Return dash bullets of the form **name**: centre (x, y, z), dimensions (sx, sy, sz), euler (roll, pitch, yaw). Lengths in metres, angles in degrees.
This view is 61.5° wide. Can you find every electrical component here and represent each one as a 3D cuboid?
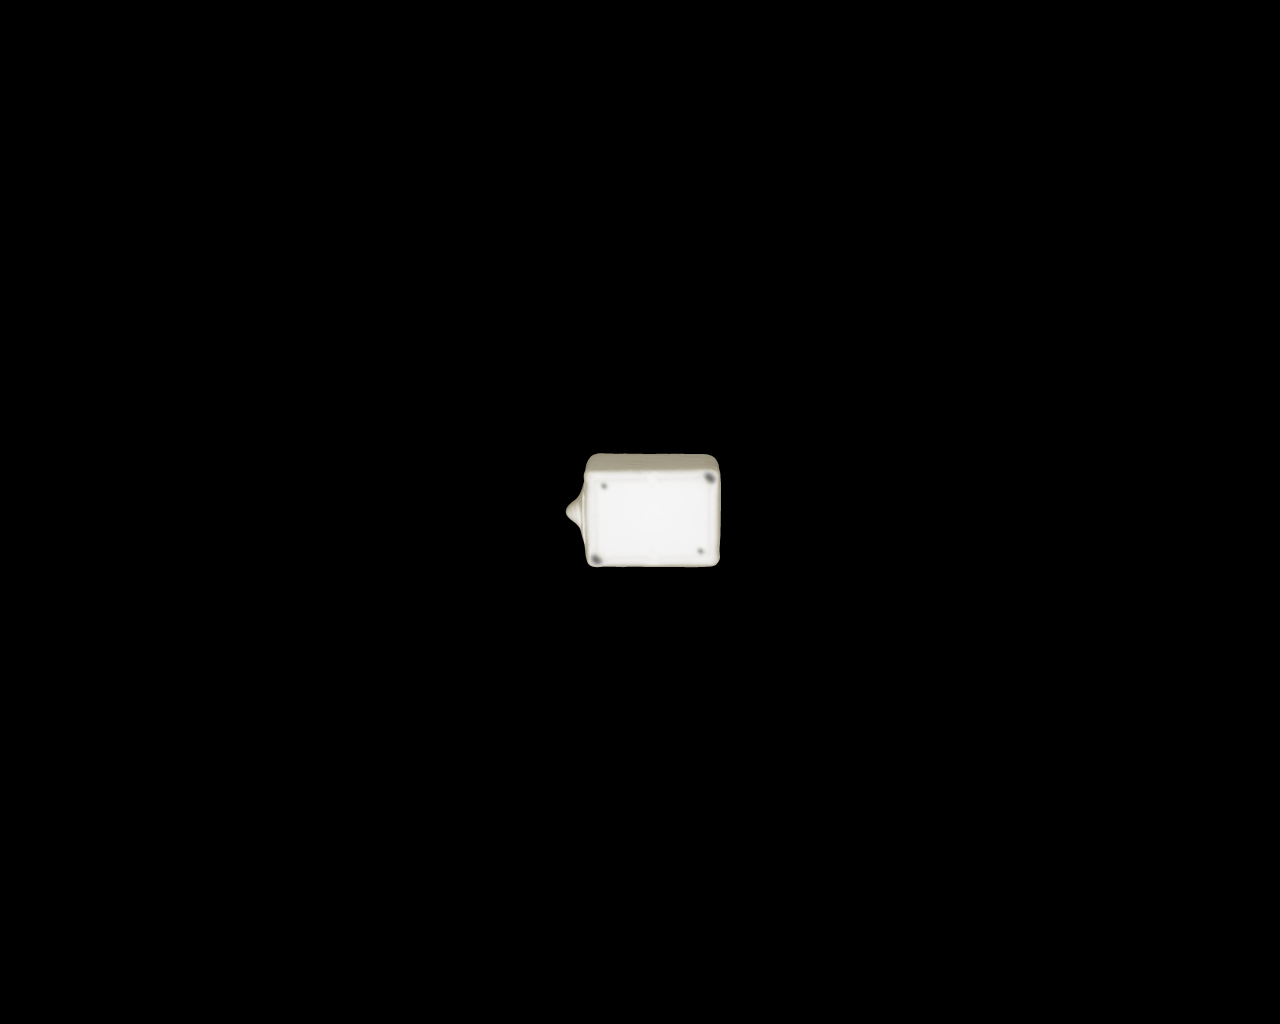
- **electrical component**: centre (0.001, -0.003, 0.650), dimensions (0.096, 0.061, 0.061), euler (0, 13, 0)
